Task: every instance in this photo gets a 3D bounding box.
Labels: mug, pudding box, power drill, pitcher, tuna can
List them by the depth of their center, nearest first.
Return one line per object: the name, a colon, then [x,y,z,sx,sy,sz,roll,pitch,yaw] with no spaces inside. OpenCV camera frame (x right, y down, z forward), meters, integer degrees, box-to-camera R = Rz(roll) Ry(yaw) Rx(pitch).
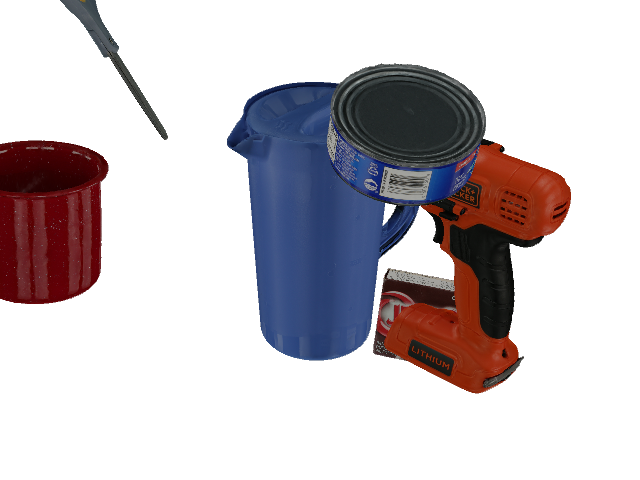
tuna can: [0.047,-0.059,0.593,0.086,0.086,0.034,0,-43,-7]
mug: [-0.195,-0.009,0.691,0.117,0.081,0.093,-12,31,-31]
power drill: [0.091,0.007,0.796,0.185,0.188,0.057,26,39,37]
pitcher: [0.007,-0.016,0.984,0.149,0.243,0.144,12,33,18]
pudding box: [0.117,0.085,1.137,0.113,0.090,0.039,10,23,7]

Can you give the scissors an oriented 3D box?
scissors: [-0.191,-0.185,0.938,0.016,0.201,0.096,-29,28,11]
